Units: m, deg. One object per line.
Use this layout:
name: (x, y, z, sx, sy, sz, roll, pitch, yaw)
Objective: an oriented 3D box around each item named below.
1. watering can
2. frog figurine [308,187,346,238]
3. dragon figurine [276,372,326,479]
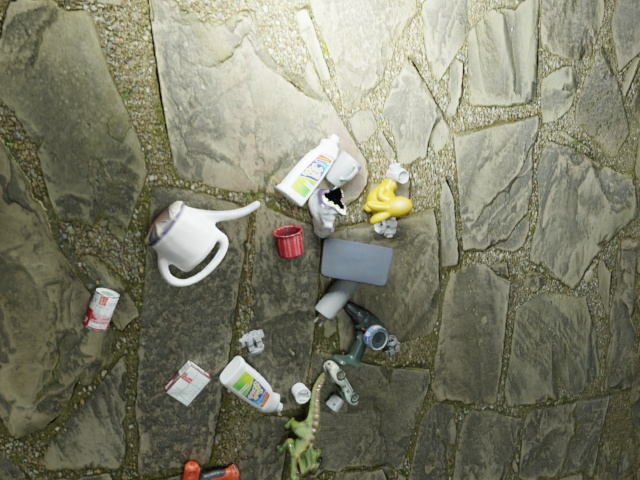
watering can: (-0.350, -0.030, 1.485, 0.221, 0.105, 0.349, 42, 83, -26)
frog figurine: (0.005, -0.083, 1.643, 0.123, 0.140, 0.156, -2, 143, -40)
dragon figurine: (-0.032, 0.676, 1.720, 0.121, 0.245, 0.409, 18, 96, -23)
